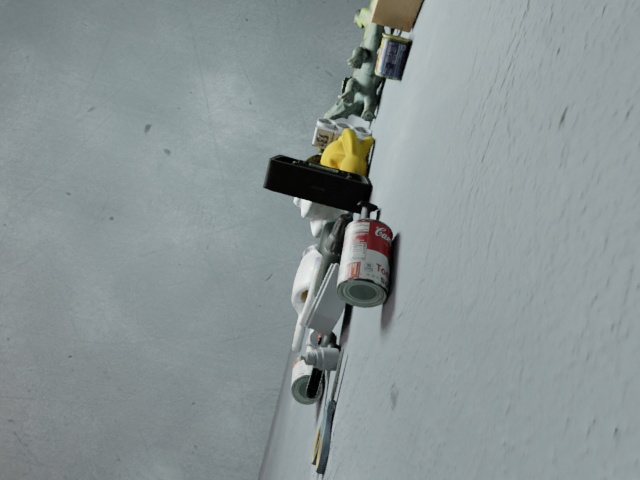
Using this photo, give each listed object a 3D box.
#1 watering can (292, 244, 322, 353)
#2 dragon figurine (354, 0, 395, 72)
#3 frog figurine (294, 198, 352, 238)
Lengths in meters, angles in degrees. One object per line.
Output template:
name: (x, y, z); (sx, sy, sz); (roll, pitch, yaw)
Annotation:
watering can: (-0.031, 0.161, 1.495); (0.339, 0.104, 0.230); (107, 177, -45)
dragon figurine: (0.178, -0.642, 1.468); (0.248, 0.122, 0.402); (-99, 21, -62)
frog figurine: (0.004, -0.069, 1.376); (0.121, 0.159, 0.139); (107, 177, -71)
